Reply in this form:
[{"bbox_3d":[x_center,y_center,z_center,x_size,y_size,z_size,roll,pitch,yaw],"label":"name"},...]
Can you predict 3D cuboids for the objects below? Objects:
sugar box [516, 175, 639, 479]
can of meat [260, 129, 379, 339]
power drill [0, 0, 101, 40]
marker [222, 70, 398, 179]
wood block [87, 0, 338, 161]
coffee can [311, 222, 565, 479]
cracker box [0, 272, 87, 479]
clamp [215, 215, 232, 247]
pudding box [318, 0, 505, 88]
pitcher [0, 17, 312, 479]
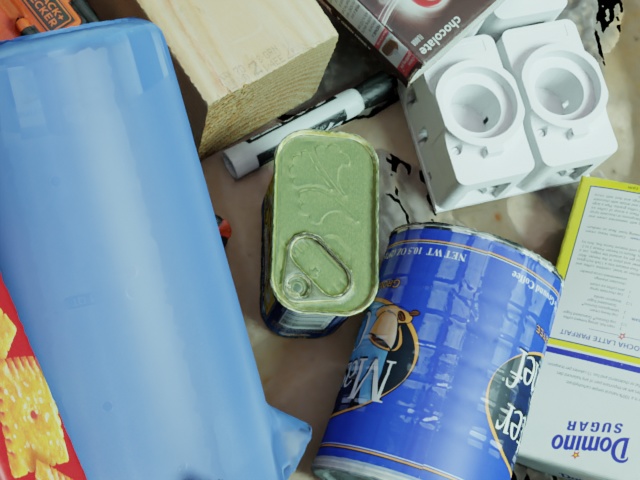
[{"bbox_3d":[0.176,0.055,0.619,0.093,0.048,0.176,13,73,23],"label":"sugar box"},{"bbox_3d":[-0.004,0.001,0.599,0.057,0.084,0.102,4,73,-9],"label":"can of meat"},{"bbox_3d":[-0.194,-0.067,0.604,0.187,0.057,0.184,-38,87,-19],"label":"power drill"},{"bbox_3d":[-0.004,-0.072,0.654,0.121,0.020,0.020,-29,81,-16],"label":"marker"},{"bbox_3d":[-0.088,-0.164,0.629,0.090,0.091,0.206,-32,81,-17],"label":"wood block"},{"bbox_3d":[0.065,0.075,0.579,0.103,0.103,0.140,21,72,-3],"label":"coffee can"},{"bbox_3d":[-0.181,0.124,0.441,0.164,0.072,0.214,-21,93,13],"label":"cracker box"},{"bbox_3d":[-0.145,0.037,0.579,0.209,0.036,0.164,-15,103,-23],"label":"clamp"},{"bbox_3d":[0.059,-0.156,0.612,0.090,0.039,0.113,44,72,5],"label":"pudding box"},{"bbox_3d":[-0.112,0.027,0.505,0.149,0.145,0.243,-28,109,-55],"label":"pitcher"}]
